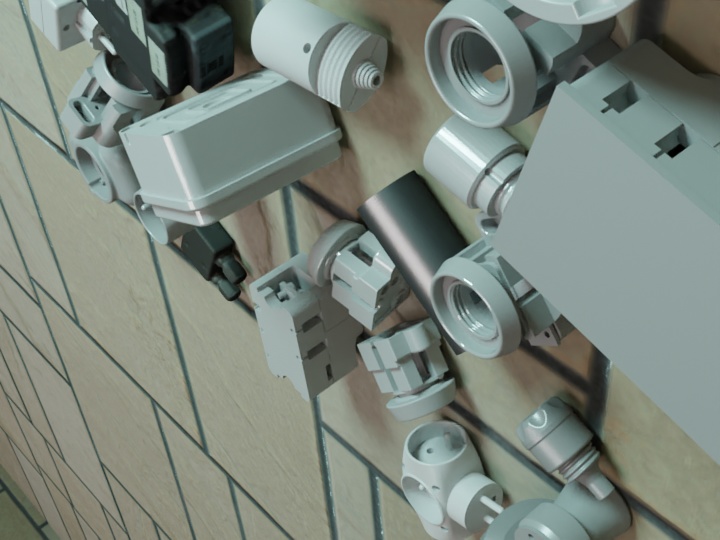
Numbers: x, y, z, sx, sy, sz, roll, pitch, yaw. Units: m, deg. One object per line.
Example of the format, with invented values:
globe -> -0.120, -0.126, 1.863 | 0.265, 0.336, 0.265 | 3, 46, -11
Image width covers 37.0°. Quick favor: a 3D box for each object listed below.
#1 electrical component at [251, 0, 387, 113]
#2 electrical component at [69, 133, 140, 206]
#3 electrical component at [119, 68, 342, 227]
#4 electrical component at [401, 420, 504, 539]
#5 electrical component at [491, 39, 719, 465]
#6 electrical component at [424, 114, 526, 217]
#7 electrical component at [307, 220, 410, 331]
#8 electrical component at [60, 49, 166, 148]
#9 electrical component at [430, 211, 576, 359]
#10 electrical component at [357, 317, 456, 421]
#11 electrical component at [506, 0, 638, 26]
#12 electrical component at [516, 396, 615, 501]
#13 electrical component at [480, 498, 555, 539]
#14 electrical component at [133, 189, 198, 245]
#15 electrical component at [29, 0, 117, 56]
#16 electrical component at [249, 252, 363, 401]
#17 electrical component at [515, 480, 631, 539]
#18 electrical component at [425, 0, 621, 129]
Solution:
electrical component -> -0.018, -0.117, 0.585 | 0.081, 0.043, 0.043 | 34, 146, 37
electrical component -> -0.197, -0.093, 0.891 | 0.095, 0.059, 0.053 | 27, 141, 45
electrical component -> -0.076, -0.077, 0.650 | 0.078, 0.113, 0.057 | 13, 128, 54
electrical component -> 0.070, 0.153, 0.735 | 0.079, 0.044, 0.077 | 28, 141, 44
electrical component -> 0.149, 0.008, 0.426 | 0.186, 0.060, 0.105 | 46, 151, 20
electrical component -> 0.067, -0.046, 0.527 | 0.078, 0.040, 0.040 | 44, 151, 23
electrical component -> 0.000, 0.000, 0.683 | 0.055, 0.048, 0.066 | 37, 148, 21
electrical component -> -0.179, -0.133, 0.809 | 0.058, 0.078, 0.057 | 53, 132, 7
electrical component -> 0.074, 0.010, 0.557 | 0.058, 0.057, 0.078 | -5, 115, 60
electrical component -> 0.033, 0.065, 0.700 | 0.066, 0.048, 0.055 | -18, 97, 62
electrical component -> 0.081, -0.146, 0.369 | 0.108, 0.060, 0.108 | 39, 148, 30
electrical component -> 0.120, 0.104, 0.610 | 0.061, 0.035, 0.035 | 49, 152, 10
electrical component -> 0.110, 0.186, 0.668 | 0.080, 0.080, 0.051 | 49, 158, 14
electrical component -> -0.118, -0.063, 0.773 | 0.043, 0.077, 0.079 | 50, 153, 14
electrical component -> -0.189, -0.184, 0.771 | 0.076, 0.066, 0.047 | 48, 152, 16
electrical component -> -0.036, 0.039, 0.772 | 0.050, 0.056, 0.089 | 33, 145, 38
electrical component -> 0.124, 0.151, 0.630 | 0.045, 0.055, 0.045 | 40, 149, 30
electrical component -> 0.065, -0.095, 0.456 | 0.078, 0.057, 0.058 | 49, 152, 15
